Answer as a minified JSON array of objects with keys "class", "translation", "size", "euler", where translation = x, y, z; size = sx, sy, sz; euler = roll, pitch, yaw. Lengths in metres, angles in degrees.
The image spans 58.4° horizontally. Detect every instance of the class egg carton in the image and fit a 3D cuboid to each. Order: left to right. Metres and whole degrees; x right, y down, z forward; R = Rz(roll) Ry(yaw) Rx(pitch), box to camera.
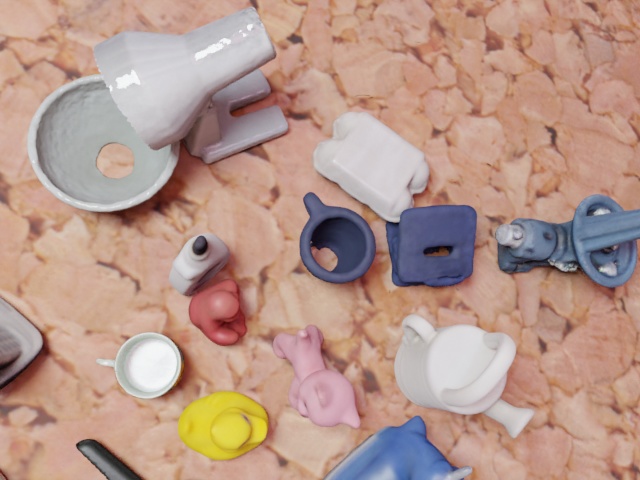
[{"class":"egg carton","translation":[0.069,-0.097,0.754],"size":[0.150,0.069,0.107],"euler":[34,74,-3]}]

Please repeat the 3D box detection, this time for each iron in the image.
[{"class":"iron","translation":[0.056,0.316,0.627],"size":[0.259,0.141,0.118],"euler":[-37,88,-16]}]

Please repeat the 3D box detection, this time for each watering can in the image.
[{"class":"watering can","translation":[0.169,0.151,0.658],"size":[0.173,0.194,0.101],"euler":[24,75,-6]}]

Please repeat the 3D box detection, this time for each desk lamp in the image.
[{"class":"desk lamp","translation":[-0.133,-0.173,0.653],"size":[0.203,0.213,0.118],"euler":[-25,84,-15]}]

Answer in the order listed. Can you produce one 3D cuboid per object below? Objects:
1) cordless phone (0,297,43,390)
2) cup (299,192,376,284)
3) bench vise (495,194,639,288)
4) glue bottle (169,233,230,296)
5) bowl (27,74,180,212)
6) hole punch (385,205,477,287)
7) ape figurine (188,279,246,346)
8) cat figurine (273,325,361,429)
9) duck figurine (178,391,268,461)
[{"class":"cordless phone","translation":[-0.370,0.089,0.563],"size":[0.147,0.185,0.094],"euler":[37,74,-2]},{"class":"cup","translation":[0.006,0.003,0.707],"size":[0.092,0.095,0.118],"euler":[-30,86,-16]},{"class":"bench vise","translation":[0.335,0.006,0.710],"size":[0.208,0.219,0.121],"euler":[-15,82,-14]},{"class":"glue bottle","translation":[-0.133,0.020,0.633],"size":[0.037,0.173,0.078],"euler":[43,74,0]},{"class":"bowl","translation":[-0.251,-0.106,0.686],"size":[0.167,0.074,0.167],"euler":[2,78,-11]},{"class":"hole punch","translation":[0.148,0.009,0.737],"size":[0.109,0.091,0.101],"euler":[-4,79,-12]},{"class":"ape figurine","translation":[-0.115,0.081,0.667],"size":[0.076,0.092,0.078],"euler":[21,75,-7]},{"class":"cat figurine","translation":[-0.003,0.160,0.660],"size":[0.067,0.117,0.128],"euler":[-18,83,-15]},{"class":"duck figurine","translation":[-0.107,0.212,0.644],"size":[0.105,0.086,0.077],"euler":[5,77,-11]}]
